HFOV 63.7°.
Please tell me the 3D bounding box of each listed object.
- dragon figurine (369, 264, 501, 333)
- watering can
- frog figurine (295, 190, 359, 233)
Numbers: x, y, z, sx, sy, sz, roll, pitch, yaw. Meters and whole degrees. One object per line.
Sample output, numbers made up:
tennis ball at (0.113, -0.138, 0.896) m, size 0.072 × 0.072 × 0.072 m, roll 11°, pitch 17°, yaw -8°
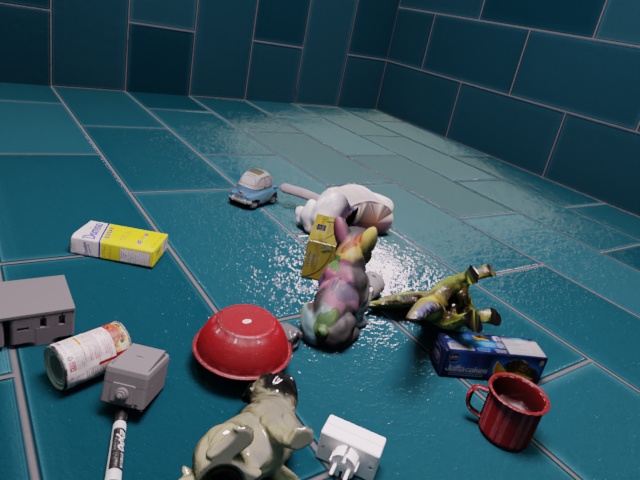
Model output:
dragon figurine at (0.202, 0.128, 1.010) m, size 0.240 × 0.123 × 0.410 m, roll -17°, pitch -12°, yaw 42°
watering can at (0.070, -0.101, 1.496) m, size 0.348 × 0.102 × 0.228 m, roll 2°, pitch 26°, yaw -22°
frog figurine at (0.004, -0.069, 1.364) m, size 0.160 × 0.137 × 0.123 m, roll 20°, pitch 7°, yaw 17°
